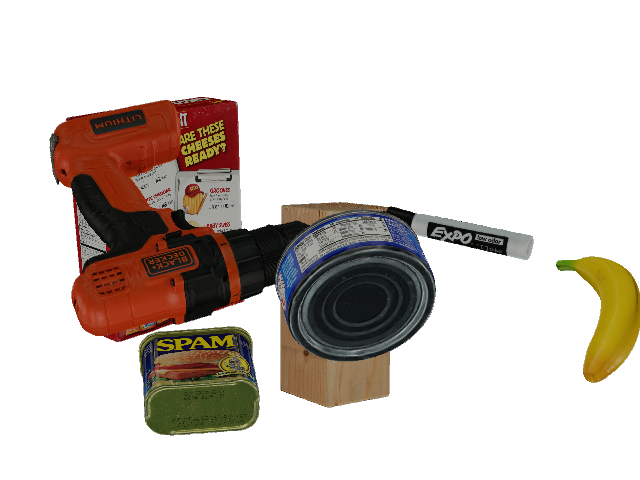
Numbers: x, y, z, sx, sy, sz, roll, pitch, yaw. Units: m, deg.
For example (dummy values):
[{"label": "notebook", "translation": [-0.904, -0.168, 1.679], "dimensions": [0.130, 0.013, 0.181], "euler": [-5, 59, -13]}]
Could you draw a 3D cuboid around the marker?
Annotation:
[{"label": "marker", "translation": [0.102, -0.007, 0.818], "dimensions": [0.121, 0.020, 0.020], "euler": [13, 6, 25]}]

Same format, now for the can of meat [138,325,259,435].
[{"label": "can of meat", "translation": [-0.105, 0.122, 0.925], "dimensions": [0.102, 0.057, 0.084], "euler": [-3, 27, -9]}]

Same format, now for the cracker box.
[{"label": "cracker box", "translation": [-0.160, -0.026, 1.059], "dimensions": [0.163, 0.214, 0.072], "euler": [-16, 22, -42]}]

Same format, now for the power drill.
[{"label": "power drill", "translation": [-0.110, -0.024, 0.789], "dimensions": [0.184, 0.057, 0.188], "euler": [-15, 50, -21]}]

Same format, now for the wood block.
[{"label": "wood block", "translation": [0.016, 0.065, 1.158], "dimensions": [0.090, 0.206, 0.091], "euler": [-4, 9, -38]}]

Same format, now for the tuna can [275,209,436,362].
[{"label": "tuna can", "translation": [0.020, 0.027, 0.590], "dimensions": [0.086, 0.086, 0.034], "euler": [0, 38, -16]}]

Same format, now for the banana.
[{"label": "banana", "translation": [0.274, 0.066, 1.020], "dimensions": [0.070, 0.037, 0.197], "euler": [-29, 23, 19]}]
